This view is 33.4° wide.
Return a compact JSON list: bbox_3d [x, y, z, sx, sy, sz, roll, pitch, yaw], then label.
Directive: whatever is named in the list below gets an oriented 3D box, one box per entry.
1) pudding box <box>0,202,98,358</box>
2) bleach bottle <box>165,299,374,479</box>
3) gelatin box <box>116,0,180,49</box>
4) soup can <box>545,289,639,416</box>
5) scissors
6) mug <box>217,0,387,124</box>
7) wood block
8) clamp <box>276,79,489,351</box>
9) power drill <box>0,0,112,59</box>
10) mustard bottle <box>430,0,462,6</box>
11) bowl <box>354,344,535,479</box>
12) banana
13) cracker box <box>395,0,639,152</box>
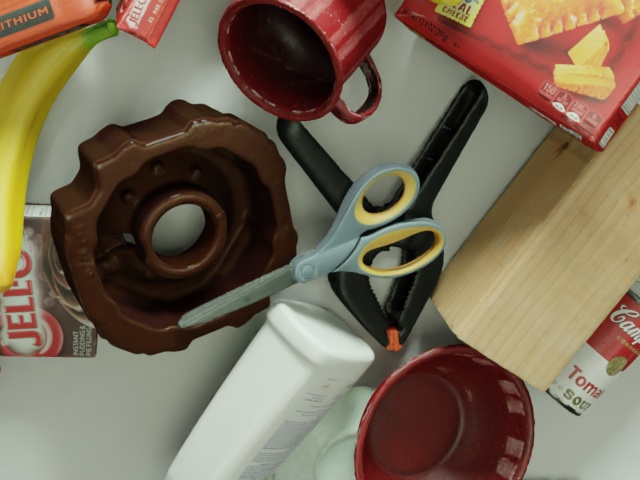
[{"bbox_3d":[-0.206,0.029,0.772,0.090,0.039,0.113,1,109,-9],"label":"pudding box"},{"bbox_3d":[-0.067,0.162,0.815,0.251,0.068,0.102,-52,152,11],"label":"bleach bottle"},{"bbox_3d":[-0.105,-0.169,0.691,0.030,0.089,0.073,27,103,-18],"label":"gelatin box"},{"bbox_3d":[0.216,0.081,0.846,0.068,0.068,0.102,38,100,-19],"label":"soup can"},{"bbox_3d":[-0.005,0.001,0.749,0.201,0.016,0.096,-10,114,-16],"label":"scissors"},{"bbox_3d":[0.000,-0.130,0.710,0.117,0.081,0.093,48,141,-13],"label":"mug"},{"bbox_3d":[0.184,-0.003,0.799,0.090,0.091,0.206,33,102,-18],"label":"wood block"},{"bbox_3d":[0.058,-0.017,0.797,0.164,0.036,0.210,-17,118,-17],"label":"clamp"},{"bbox_3d":[-0.223,-0.207,0.663,0.184,0.057,0.187,-18,102,3],"label":"power drill"},{"bbox_3d":[0.091,-0.249,0.657,0.096,0.058,0.192,28,99,-14],"label":"mustard bottle"},{"bbox_3d":[0.089,0.155,0.845,0.161,0.055,0.162,-4,101,-24],"label":"bowl"},{"bbox_3d":[-0.200,-0.065,0.717,0.037,0.070,0.198,24,85,-49],"label":"banana"},{"bbox_3d":[0.177,-0.191,0.702,0.164,0.072,0.214,37,103,15],"label":"cracker box"}]
